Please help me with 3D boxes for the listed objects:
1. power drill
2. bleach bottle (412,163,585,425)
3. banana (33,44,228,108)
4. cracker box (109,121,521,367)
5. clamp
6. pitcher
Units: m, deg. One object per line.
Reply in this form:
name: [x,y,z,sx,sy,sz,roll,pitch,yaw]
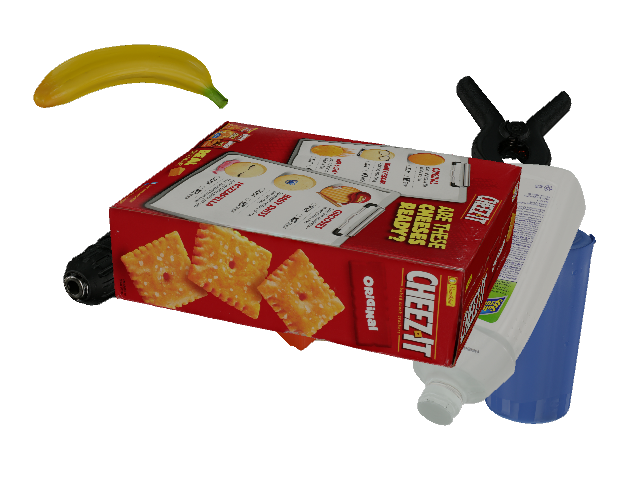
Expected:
power drill: [-0.079,0.023,0.826,0.188,0.057,0.184,19,29,21]
bleach bottle: [0.134,0.042,0.874,0.103,0.068,0.250,4,47,35]
banana: [-0.186,-0.161,1.037,0.197,0.070,0.037,-5,-39,-30]
cracker box: [0.002,-0.005,0.666,0.214,0.072,0.164,11,28,18]
clamp: [0.185,-0.108,1.087,0.120,0.039,0.171,12,45,13]
pitcher: [0.255,0.101,1.327,0.149,0.243,0.144,6,19,17]
